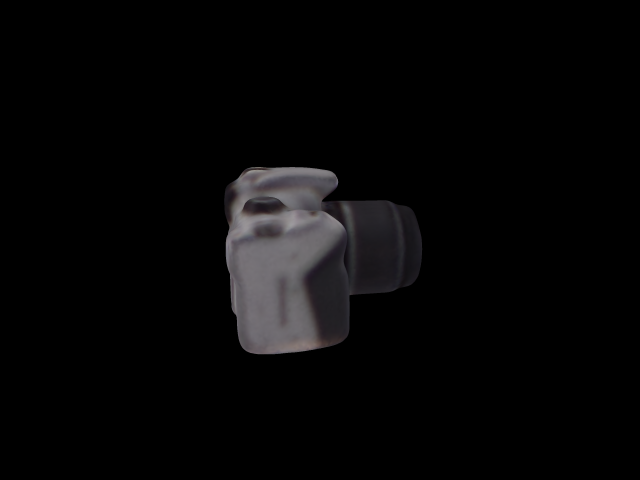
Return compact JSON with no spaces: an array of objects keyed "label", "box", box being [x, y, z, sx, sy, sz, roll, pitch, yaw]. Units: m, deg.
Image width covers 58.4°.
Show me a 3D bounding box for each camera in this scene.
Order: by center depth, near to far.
[{"label":"camera","box":[0.004,0.001,0.400,0.137,0.101,0.143,-3,15,-9]}]
